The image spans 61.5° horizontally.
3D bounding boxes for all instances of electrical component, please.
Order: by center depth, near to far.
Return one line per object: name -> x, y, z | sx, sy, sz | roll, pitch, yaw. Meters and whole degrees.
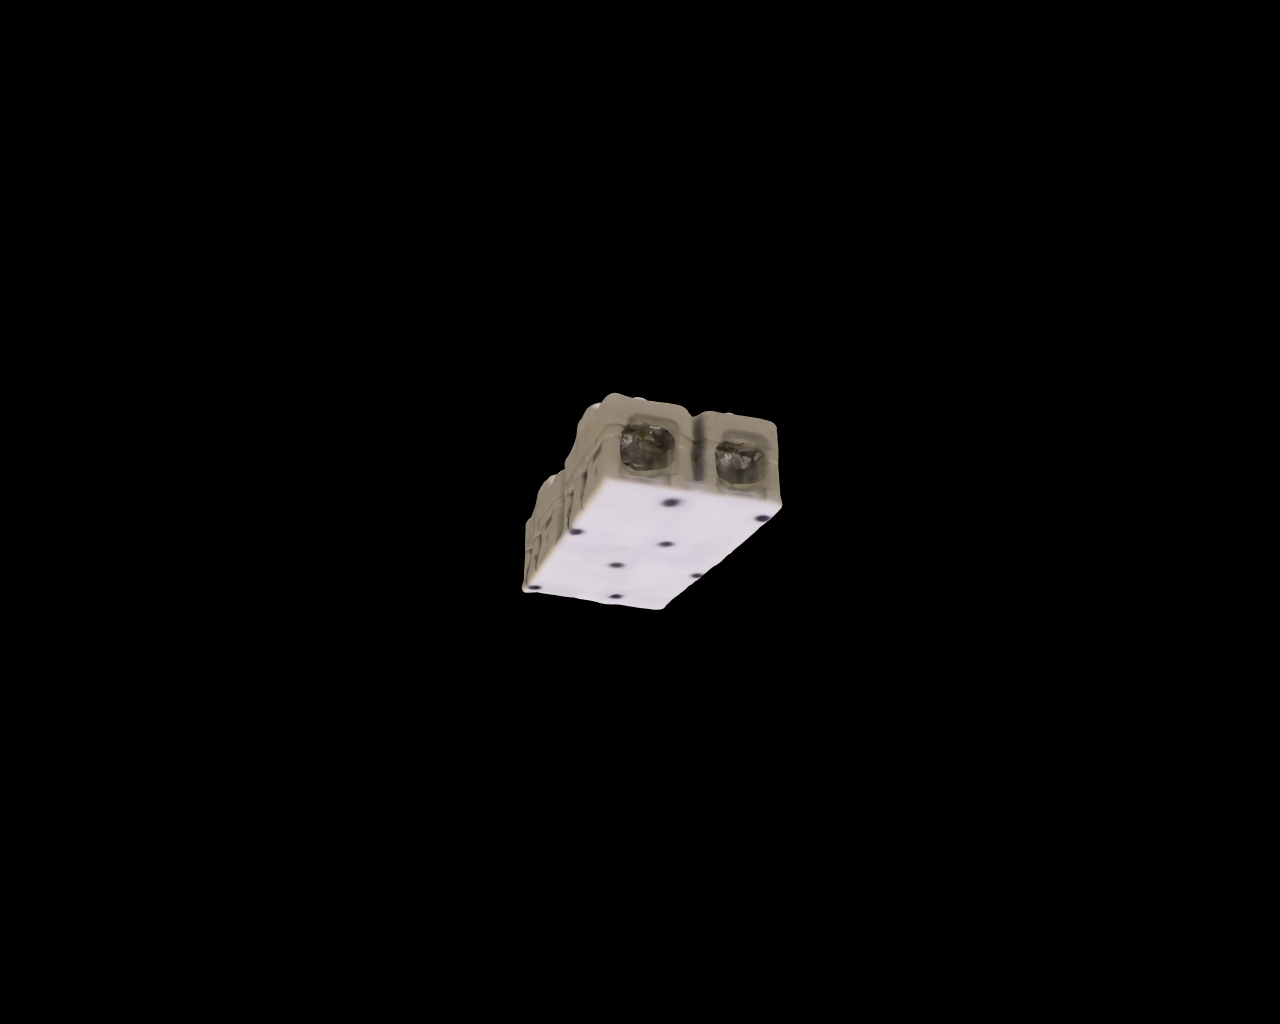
electrical component -> 0.001, -0.003, 0.650 | 0.105, 0.060, 0.186 | 8, -26, -18
